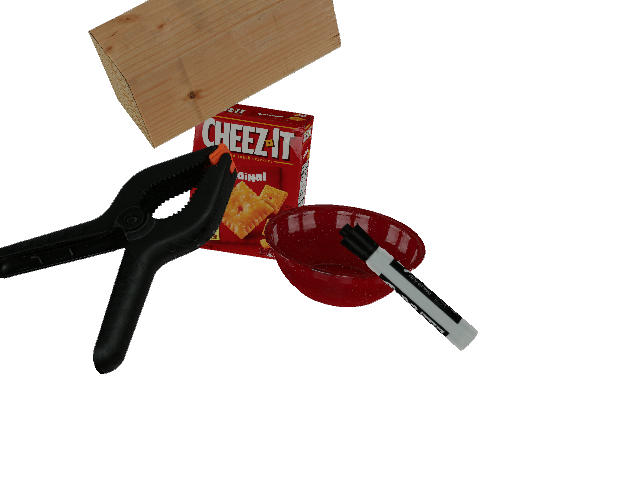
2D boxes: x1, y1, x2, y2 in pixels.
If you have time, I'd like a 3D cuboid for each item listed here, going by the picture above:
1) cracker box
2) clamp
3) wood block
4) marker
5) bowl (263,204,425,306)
[{"bbox_3d":[-0.105,-0.085,1.567,0.164,0.214,0.072,9,21,7],"label":"cracker box"},{"bbox_3d":[-0.154,-0.006,0.848,0.165,0.209,0.036,26,-28,31],"label":"clamp"},{"bbox_3d":[-0.095,-0.187,0.995,0.206,0.090,0.091,-30,-37,-12],"label":"wood block"},{"bbox_3d":[0.061,0.031,0.756,0.121,0.020,0.020,42,1,1],"label":"marker"},{"bbox_3d":[0.021,0.021,1.068,0.162,0.055,0.162,6,26,-3],"label":"bowl"}]
